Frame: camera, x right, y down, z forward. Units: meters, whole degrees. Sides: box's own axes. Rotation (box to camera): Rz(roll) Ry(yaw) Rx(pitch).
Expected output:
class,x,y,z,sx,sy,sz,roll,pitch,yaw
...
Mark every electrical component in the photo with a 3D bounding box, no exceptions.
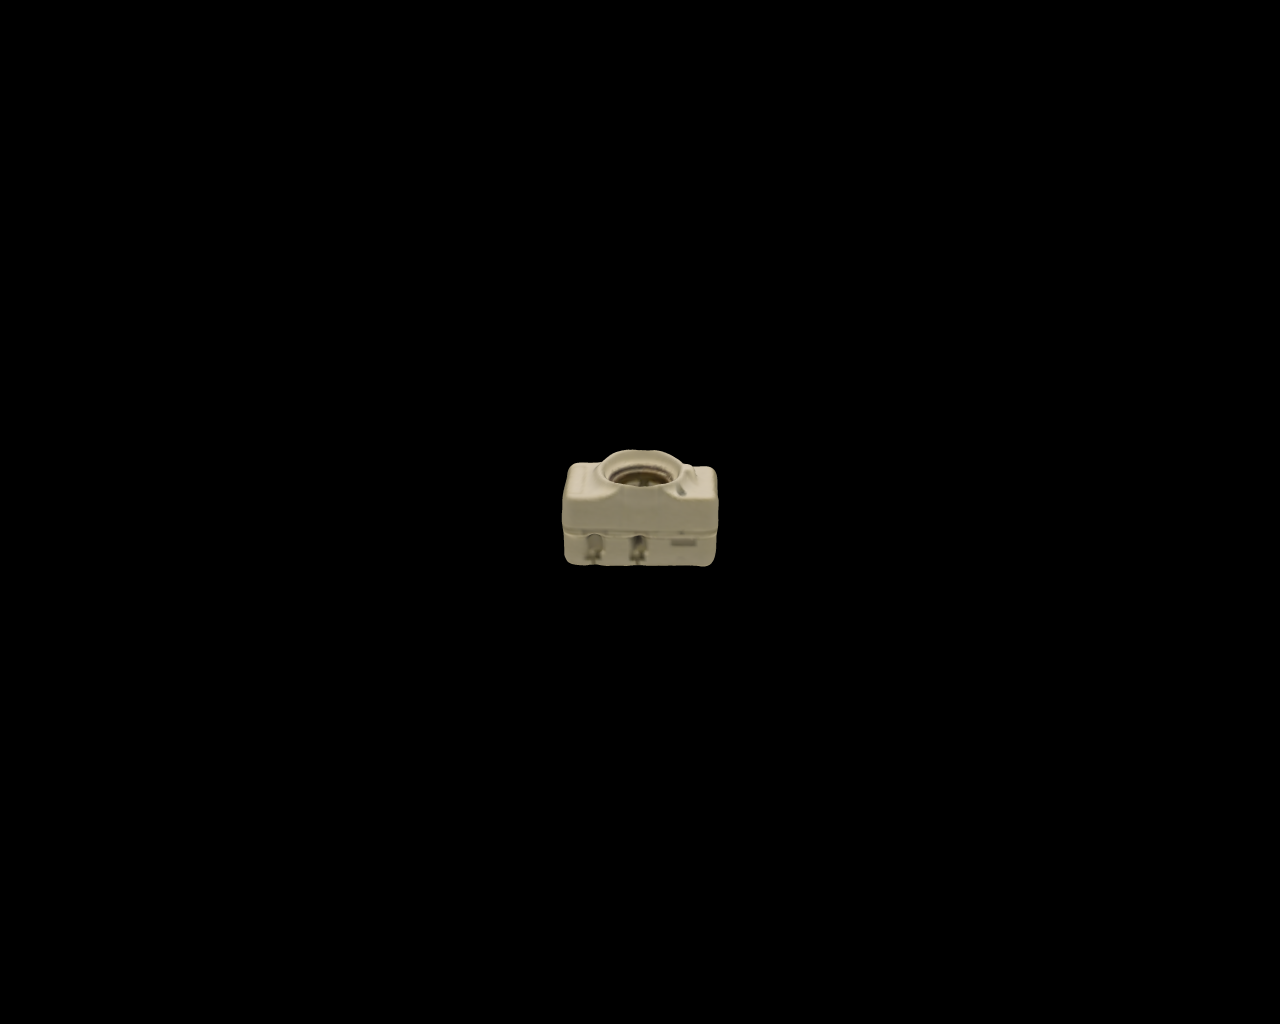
class,x,y,z,sx,sy,sz,roll,pitch,yaw
electrical component,0.001,-0.003,0.650,0.089,0.055,0.050,1,28,2
